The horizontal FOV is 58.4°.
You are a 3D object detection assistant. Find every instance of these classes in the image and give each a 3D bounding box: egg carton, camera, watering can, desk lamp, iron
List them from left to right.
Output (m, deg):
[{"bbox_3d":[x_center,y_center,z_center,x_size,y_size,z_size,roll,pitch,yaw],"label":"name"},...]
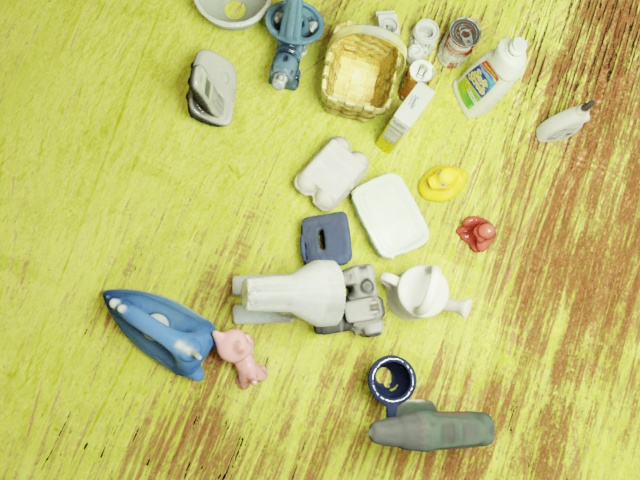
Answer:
[{"bbox_3d":[-0.308,0.158,1.055,0.258,0.141,0.119,30,79,1],"label":"iron"},{"bbox_3d":[-0.064,0.105,1.050,0.203,0.213,0.118,-3,80,-6],"label":"desk lamp"},{"bbox_3d":[0.026,-0.136,1.174,0.107,0.069,0.150,39,79,2],"label":"egg carton"},{"bbox_3d":[0.049,0.125,1.115,0.137,0.100,0.143,-10,81,-7],"label":"camera"},{"bbox_3d":[0.200,0.099,1.086,0.173,0.194,0.101,0,80,-5],"label":"watering can"}]

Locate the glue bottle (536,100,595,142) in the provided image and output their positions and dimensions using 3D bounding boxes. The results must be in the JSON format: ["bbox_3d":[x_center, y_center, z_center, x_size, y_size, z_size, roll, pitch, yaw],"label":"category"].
[{"bbox_3d":[0.520,-0.251,1.188,0.078,0.173,0.037,-7,80,-6],"label":"glue bottle"}]

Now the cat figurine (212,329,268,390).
[{"bbox_3d":[-0.149,0.218,1.071,0.067,0.117,0.128,-28,83,-9],"label":"cat figurine"}]

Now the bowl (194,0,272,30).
[{"bbox_3d":[-0.184,-0.512,1.218,0.167,0.074,0.167,1,80,-5],"label":"bowl"}]

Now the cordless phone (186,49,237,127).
[{"bbox_3d":[-0.218,-0.317,1.125,0.094,0.185,0.147,3,80,-4],"label":"cordless phone"}]

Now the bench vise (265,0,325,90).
[{"bbox_3d":[-0.046,-0.409,1.139,0.121,0.219,0.207,-4,80,-6],"label":"bench vise"}]

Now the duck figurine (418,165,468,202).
[{"bbox_3d":[0.261,-0.125,1.186,0.104,0.086,0.077,-18,82,-8],"label":"duck figurine"}]

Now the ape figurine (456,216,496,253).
[{"bbox_3d":[0.329,-0.015,1.170,0.076,0.092,0.078,-2,80,-5],"label":"ape figurine"}]

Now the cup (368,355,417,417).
[{"bbox_3d":[0.131,0.280,1.098,0.091,0.095,0.118,2,80,-5],"label":"cup"}]

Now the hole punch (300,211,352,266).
[{"bbox_3d":[0.010,0.004,1.137,0.101,0.091,0.109,-6,80,-6],"label":"hole punch"}]

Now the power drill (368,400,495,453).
[{"bbox_3d":[0.185,0.337,1.035,0.229,0.208,0.075,1,80,-5],"label":"power drill"}]
